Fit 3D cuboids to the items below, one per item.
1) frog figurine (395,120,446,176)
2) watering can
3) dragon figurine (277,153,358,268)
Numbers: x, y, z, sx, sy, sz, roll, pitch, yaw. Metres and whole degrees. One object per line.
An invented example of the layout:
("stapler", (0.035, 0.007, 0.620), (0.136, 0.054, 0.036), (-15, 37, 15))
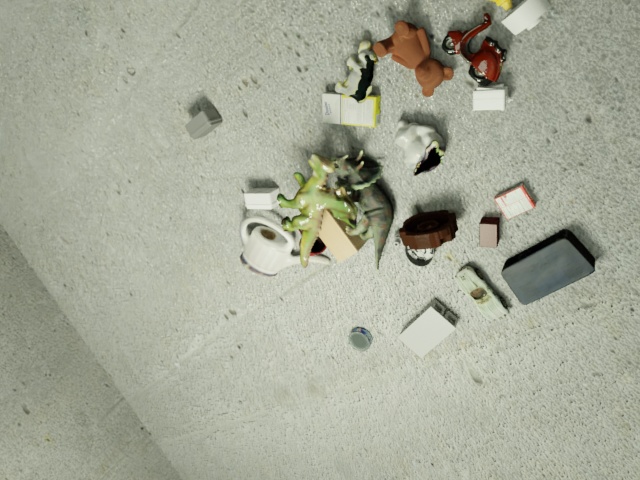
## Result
("frog figurine", (0.283, -0.275, 1.499), (0.162, 0.123, 0.134), (57, 145, 40))
("watering can", (-0.151, 0.052, 1.868), (0.348, 0.106, 0.220), (32, 125, 1))
("dragon figurine", (0.005, -0.080, 1.587), (0.243, 0.124, 0.403), (8, 122, 35))
